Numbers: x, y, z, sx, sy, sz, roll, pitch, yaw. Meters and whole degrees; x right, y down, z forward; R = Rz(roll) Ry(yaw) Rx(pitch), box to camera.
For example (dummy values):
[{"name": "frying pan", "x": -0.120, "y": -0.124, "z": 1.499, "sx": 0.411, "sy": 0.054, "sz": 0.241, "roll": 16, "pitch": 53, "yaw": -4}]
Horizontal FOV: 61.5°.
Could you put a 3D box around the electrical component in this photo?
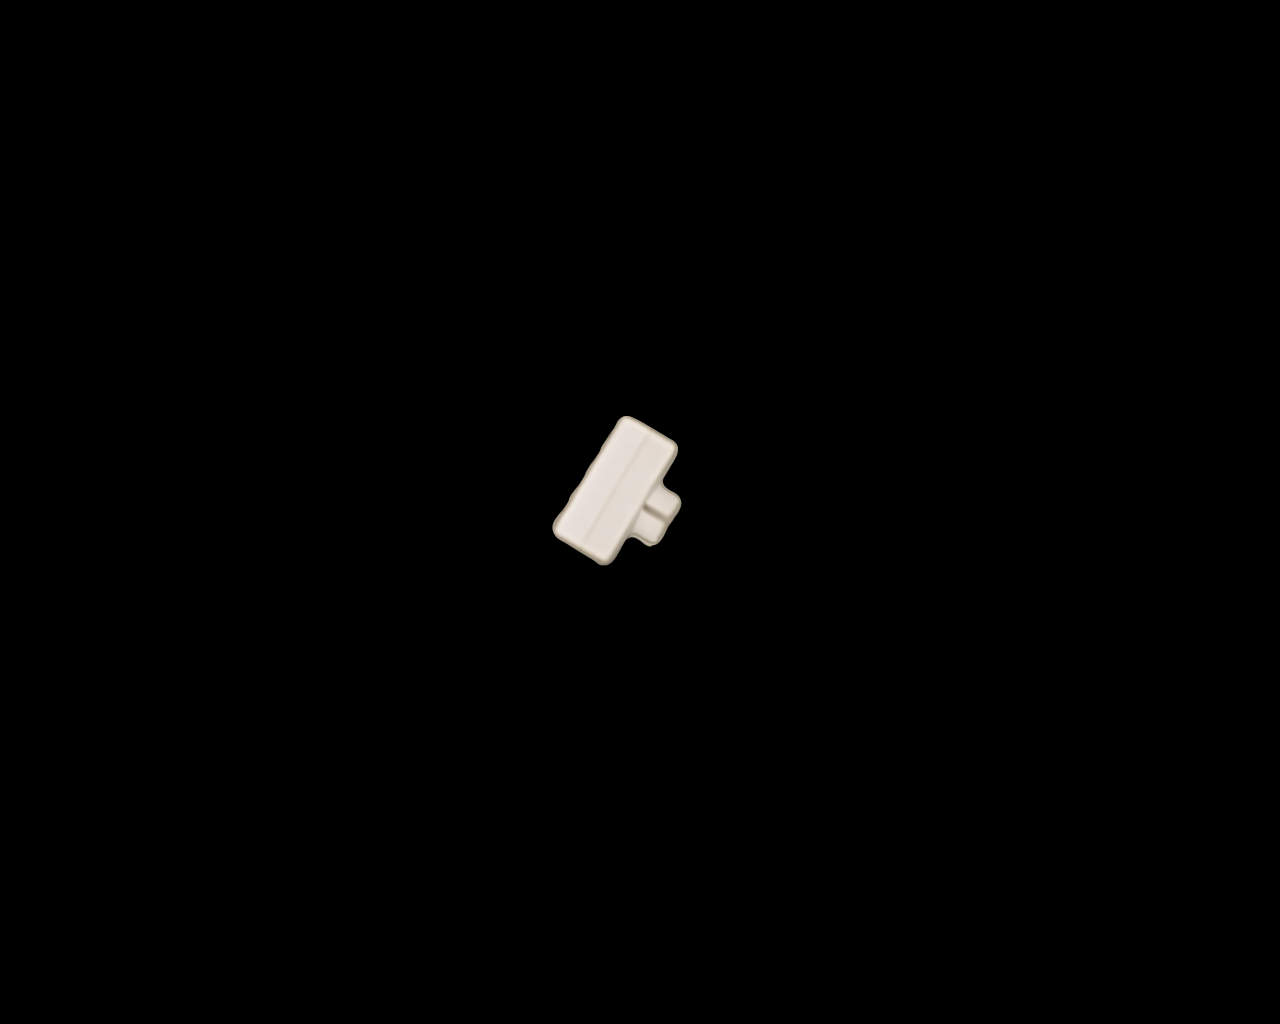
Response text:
[{"name": "electrical component", "x": 0.001, "y": -0.003, "z": 0.650, "sx": 0.076, "sy": 0.083, "sz": 0.047, "roll": 32, "pitch": -4, "yaw": 2}]
